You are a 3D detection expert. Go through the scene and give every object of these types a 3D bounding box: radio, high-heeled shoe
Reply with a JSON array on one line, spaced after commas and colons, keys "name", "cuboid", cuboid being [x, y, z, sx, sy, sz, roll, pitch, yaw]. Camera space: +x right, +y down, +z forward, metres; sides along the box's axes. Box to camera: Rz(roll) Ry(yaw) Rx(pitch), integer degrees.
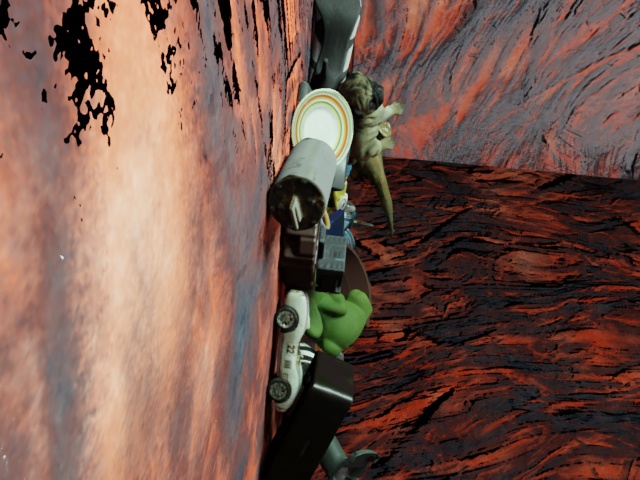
[{"name": "radio", "cuboid": [-0.021, 0.307, 0.899, 0.131, 0.073, 0.229, -77, -167, -71]}, {"name": "high-heeled shoe", "cuboid": [0.025, -0.364, 0.993, 0.145, 0.086, 0.248, 93, 9, -72]}]

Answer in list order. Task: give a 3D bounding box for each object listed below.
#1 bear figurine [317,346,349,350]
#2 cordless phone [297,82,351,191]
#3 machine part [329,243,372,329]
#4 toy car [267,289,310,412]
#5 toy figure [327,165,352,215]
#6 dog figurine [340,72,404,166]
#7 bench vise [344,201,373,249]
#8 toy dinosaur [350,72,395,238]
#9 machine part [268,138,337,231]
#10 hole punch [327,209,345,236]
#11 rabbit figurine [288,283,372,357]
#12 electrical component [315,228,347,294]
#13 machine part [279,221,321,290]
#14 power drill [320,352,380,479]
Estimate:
[{"name": "bear figurine", "cuboid": [0.000, 0.242, 1.248, 0.196, 0.132, 0.120, -91, 167, -80]}, {"name": "cordless phone", "cuboid": [-0.010, -0.170, 0.925, 0.184, 0.089, 0.146, 57, 39, -66]}, {"name": "machine part", "cuboid": [0.040, 0.103, 1.224, 0.201, 0.087, 0.201, 53, 30, -36]}, {"name": "toy car", "cuboid": [-0.049, 0.182, 0.885, 0.073, 0.056, 0.201, 0, 96, -87]}, {"name": "toy figure", "cuboid": [0.024, -0.145, 1.228, 0.082, 0.089, 0.180, -28, 127, -52]}, {"name": "dog figurine", "cuboid": [0.068, -0.222, 1.025, 0.190, 0.121, 0.172, -18, 123, -66]}, {"name": "bench vise", "cuboid": [0.048, -0.029, 1.400, 0.240, 0.129, 0.223, -44, 151, -57]}, {"name": "toy dinosaur", "cuboid": [0.100, -0.233, 1.306, 0.198, 0.105, 0.471, 132, -62, -79]}, {"name": "machine part", "cuboid": [-0.021, -0.082, 0.747, 0.243, 0.079, 0.079, -74, 169, -63]}, {"name": "hole punch", "cuboid": [-0.002, -0.003, 1.101, 0.116, 0.092, 0.142, -71, 171, -56]}, {"name": "rabbit figurine", "cuboid": [-0.010, 0.128, 1.012, 0.170, 0.121, 0.159, 53, 47, -18]}, {"name": "electrical component", "cuboid": [0.018, 0.028, 0.885, 0.119, 0.048, 0.075, 97, -1, -50]}, {"name": "machine part", "cuboid": [-0.029, -0.005, 0.908, 0.179, 0.056, 0.179, 4, 92, -88]}, {"name": "power drill", "cuboid": [0.018, 0.348, 1.010, 0.086, 0.208, 0.232, 24, 104, -49]}]
